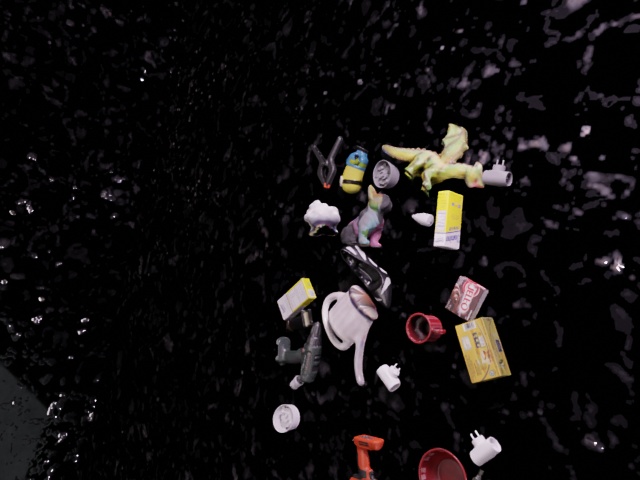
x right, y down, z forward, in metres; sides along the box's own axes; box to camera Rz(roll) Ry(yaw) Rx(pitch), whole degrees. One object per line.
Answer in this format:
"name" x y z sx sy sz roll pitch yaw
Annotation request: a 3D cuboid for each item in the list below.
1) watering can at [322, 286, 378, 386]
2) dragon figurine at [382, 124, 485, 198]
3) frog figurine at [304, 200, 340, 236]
"watering can" 0.122 0.310 1.811 0.221 0.103 0.355 -51 48 24
"dragon figurine" 0.388 -0.284 1.718 0.241 0.120 0.418 -42 51 9
"frog figurine" 0.006 -0.102 2.024 0.137 0.120 0.163 -14 58 8
